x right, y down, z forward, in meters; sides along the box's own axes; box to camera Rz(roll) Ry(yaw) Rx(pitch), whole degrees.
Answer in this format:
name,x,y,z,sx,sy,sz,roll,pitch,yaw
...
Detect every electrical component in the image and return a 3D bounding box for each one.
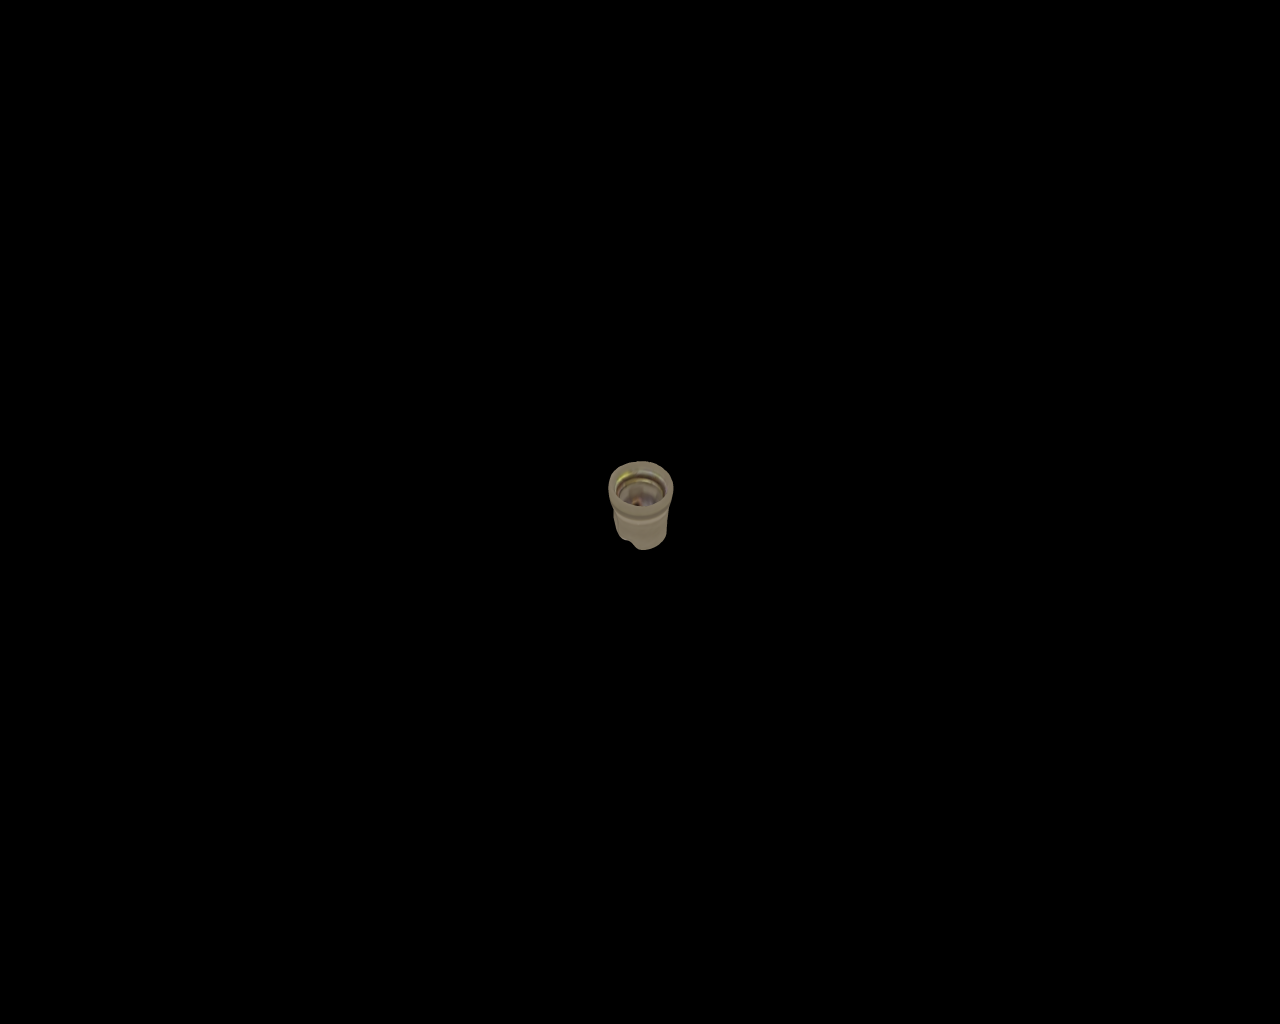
name,x,y,z,sx,sy,sz,roll,pitch,yaw
electrical component,0.001,-0.003,0.650,0.040,0.040,0.046,0,-41,0
